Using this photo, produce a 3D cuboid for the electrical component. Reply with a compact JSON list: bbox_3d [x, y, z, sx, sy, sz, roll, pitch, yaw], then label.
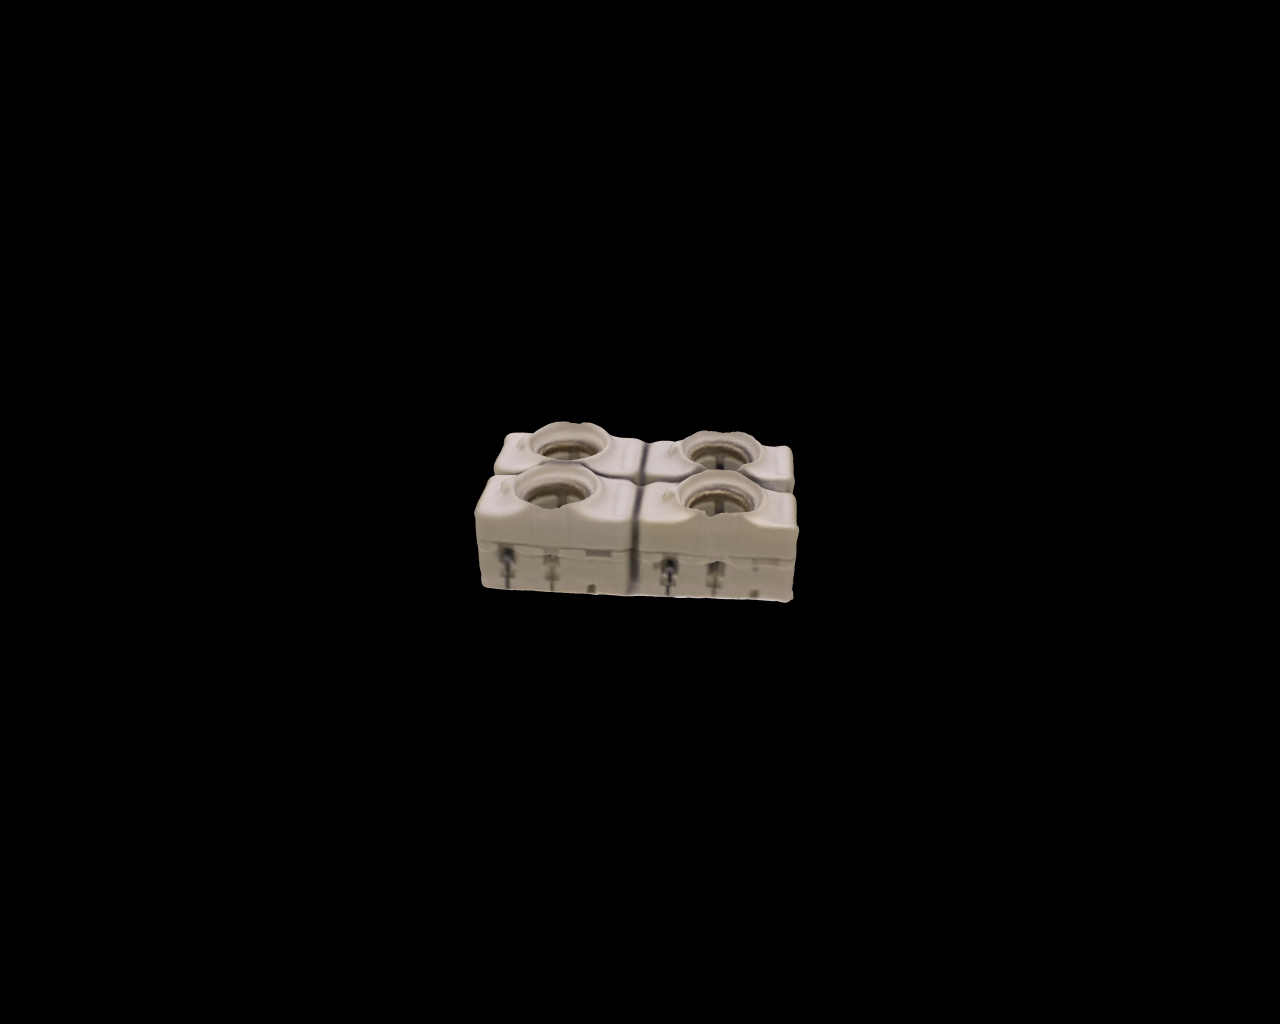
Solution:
[{"bbox_3d":[0.001,-0.003,0.650,0.186,0.060,0.106,3,32,5],"label":"electrical component"}]
